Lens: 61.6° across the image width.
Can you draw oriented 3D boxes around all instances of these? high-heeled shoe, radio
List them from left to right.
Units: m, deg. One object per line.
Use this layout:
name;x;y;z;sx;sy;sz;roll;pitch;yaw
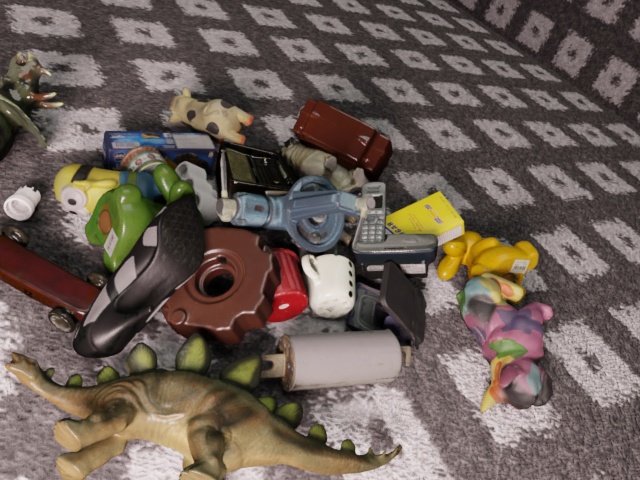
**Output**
high-heeled shoe;-0.244;0.047;0.731;0.086;0.145;0.249;47;32;-29
radio;-0.119;-0.108;0.993;0.131;0.073;0.230;8;26;-19

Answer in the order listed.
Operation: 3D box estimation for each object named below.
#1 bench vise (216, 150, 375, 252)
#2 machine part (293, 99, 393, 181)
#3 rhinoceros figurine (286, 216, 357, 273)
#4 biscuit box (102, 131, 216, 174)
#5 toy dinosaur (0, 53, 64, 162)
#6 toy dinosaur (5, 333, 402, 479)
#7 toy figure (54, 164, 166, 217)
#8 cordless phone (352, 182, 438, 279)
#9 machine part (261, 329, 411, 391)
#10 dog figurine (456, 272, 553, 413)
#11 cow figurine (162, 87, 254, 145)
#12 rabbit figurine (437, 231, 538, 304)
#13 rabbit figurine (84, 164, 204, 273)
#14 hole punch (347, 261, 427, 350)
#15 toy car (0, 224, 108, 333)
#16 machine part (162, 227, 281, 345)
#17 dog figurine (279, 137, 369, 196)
bench vise;-0.028;-0.048;0.804;0.223;0.241;0.129;20;74;-40
machine part;0.050;-0.209;1.157;0.202;0.087;0.201;28;1;10
rhinoceros figurine;-0.002;-0.003;0.963;0.112;0.073;0.190;27;38;4
biscuit box;-0.304;-0.164;1.020;0.202;0.062;0.059;-6;46;-30
toy dinosaur;-0.569;-0.153;0.843;0.192;0.131;0.405;19;44;-3
toy dinosaur;-0.122;0.213;0.622;0.471;0.105;0.199;24;34;-5
toy figure;-0.339;-0.078;0.887;0.180;0.082;0.089;-1;32;-20
cordless phone;0.134;-0.027;0.955;0.147;0.088;0.184;-2;57;12
machine part;0.027;0.169;0.765;0.243;0.079;0.079;1;42;-23
dog figurine;0.290;0.171;0.871;0.192;0.108;0.219;33;41;12
cow figurine;-0.240;-0.255;1.113;0.127;0.085;0.195;29;-6;-40
rabbit figurine;0.308;0.042;1.054;0.162;0.121;0.173;-4;30;-16
rabbit figurine;-0.256;-0.038;0.841;0.121;0.159;0.170;37;23;34
hole punch;0.111;0.116;0.879;0.115;0.092;0.142;45;30;-19
toy car;-0.383;0.052;0.727;0.202;0.053;0.089;27;48;1
machine part;-0.143;0.061;0.764;0.179;0.056;0.179;-4;57;6
dog figurine;0.009;-0.134;1.122;0.172;0.121;0.191;40;6;-34
